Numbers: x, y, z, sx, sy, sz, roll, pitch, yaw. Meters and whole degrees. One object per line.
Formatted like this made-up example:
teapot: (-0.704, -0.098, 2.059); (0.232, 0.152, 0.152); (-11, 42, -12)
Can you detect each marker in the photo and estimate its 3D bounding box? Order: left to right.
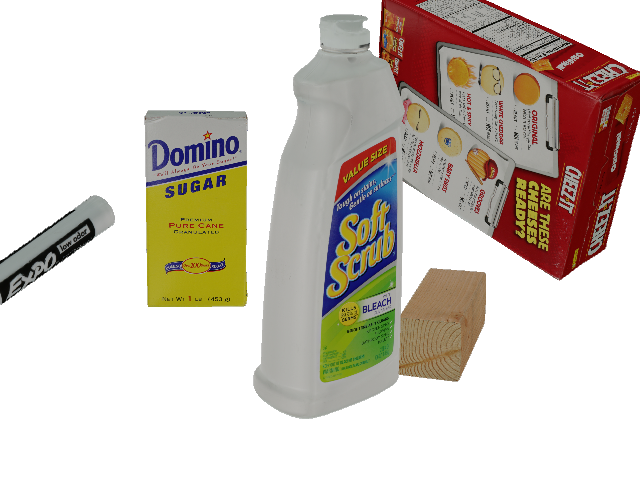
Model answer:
marker: (-0.150, 0.015, 0.530); (0.020, 0.020, 0.120); (0, 31, 42)

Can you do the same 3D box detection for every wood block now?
wood block: (0.180, 0.118, 1.557); (0.091, 0.090, 0.205); (5, 20, 17)

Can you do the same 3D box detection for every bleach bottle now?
bleach bottle: (0.007, -0.017, 0.690); (0.102, 0.251, 0.068); (-15, 25, -36)

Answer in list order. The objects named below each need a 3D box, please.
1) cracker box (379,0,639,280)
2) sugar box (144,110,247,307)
cracker box: (0.140, -0.094, 0.850); (0.072, 0.164, 0.214); (-29, 48, -33)
sugar box: (-0.112, -0.029, 0.971); (0.093, 0.176, 0.048); (-1, 15, -5)
